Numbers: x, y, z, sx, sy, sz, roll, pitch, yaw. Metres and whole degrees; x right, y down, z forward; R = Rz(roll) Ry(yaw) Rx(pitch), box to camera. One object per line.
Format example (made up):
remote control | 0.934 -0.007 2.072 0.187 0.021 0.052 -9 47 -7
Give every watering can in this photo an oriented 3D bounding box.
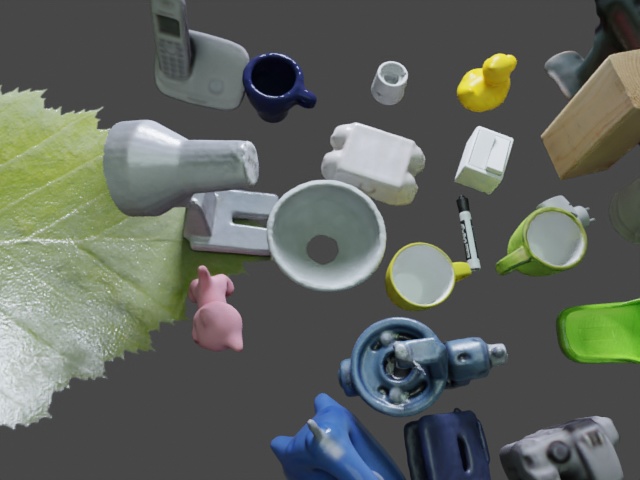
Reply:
watering can | 0.520 -0.078 0.834 0.101 0.194 0.173 8 69 -2

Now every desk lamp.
desk lamp | -0.157 -0.069 0.755 0.203 0.213 0.118 4 69 -4

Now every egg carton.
egg carton | 0.081 -0.114 0.872 0.150 0.069 0.107 17 69 1

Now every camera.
camera | 0.326 0.305 0.723 0.143 0.101 0.137 -15 72 -11

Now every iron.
iron | 0.061 0.304 0.676 0.119 0.141 0.258 -42 79 -18

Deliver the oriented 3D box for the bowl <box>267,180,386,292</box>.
bowl | 0.008 0.003 0.819 0.167 0.075 0.167 2 70 -5

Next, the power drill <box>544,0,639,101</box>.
power drill | 0.449 -0.323 0.911 0.076 0.208 0.229 -28 75 -14

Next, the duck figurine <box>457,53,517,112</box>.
duck figurine | 0.278 -0.265 0.938 0.105 0.086 0.077 -34 76 -16

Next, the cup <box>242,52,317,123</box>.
cup | -0.060 -0.220 0.884 0.117 0.095 0.092 26 70 5

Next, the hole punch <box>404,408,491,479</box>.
hole punch | 0.167 0.270 0.726 0.101 0.091 0.108 -6 70 -8

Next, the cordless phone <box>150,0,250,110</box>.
cordless phone | -0.179 -0.283 0.848 0.147 0.185 0.094 12 69 -1

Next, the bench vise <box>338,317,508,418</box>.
bench vise | 0.132 0.137 0.703 0.207 0.220 0.121 -23 73 -13

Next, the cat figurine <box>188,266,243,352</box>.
cat figurine | -0.139 0.094 0.748 0.067 0.118 0.127 -14 72 -10
